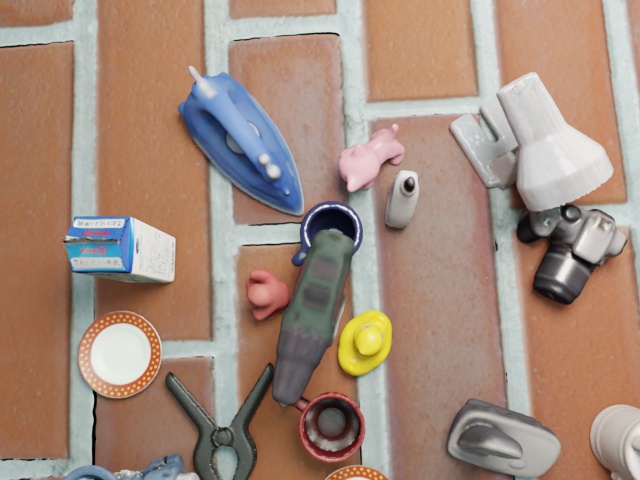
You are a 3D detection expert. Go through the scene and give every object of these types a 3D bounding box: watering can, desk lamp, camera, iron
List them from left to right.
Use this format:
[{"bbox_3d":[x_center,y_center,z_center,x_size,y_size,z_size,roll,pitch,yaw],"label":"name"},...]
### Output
[{"bbox_3d":[-0.110,-0.148,0.861,0.119,0.141,0.258,-40,83,-4],"label":"iron"},{"bbox_3d":[0.291,-0.135,0.815,0.118,0.213,0.203,-32,82,-3],"label":"desk lamp"},{"bbox_3d":[0.362,0.016,0.850,0.143,0.101,0.137,29,84,5],"label":"camera"},{"bbox_3d":[0.452,0.277,0.765,0.101,0.194,0.173,7,82,2],"label":"watering can"}]

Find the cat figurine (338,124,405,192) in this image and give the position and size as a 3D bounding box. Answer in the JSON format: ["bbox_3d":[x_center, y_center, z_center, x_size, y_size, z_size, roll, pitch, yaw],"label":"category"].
[{"bbox_3d":[0.074,-0.126,0.866,0.128,0.118,0.067,-44,83,-5],"label":"cat figurine"}]

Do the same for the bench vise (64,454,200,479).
[{"bbox_3d":[-0.276,0.344,0.757,0.207,0.220,0.121,-33,82,-3],"label":"bench vise"}]

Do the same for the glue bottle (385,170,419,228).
[{"bbox_3d":[0.122,-0.067,0.829,0.037,0.173,0.078,7,82,3],"label":"glue bottle"}]

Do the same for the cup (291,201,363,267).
[{"bbox_3d":[0.008,0.003,0.861,0.118,0.095,0.091,-41,83,-4],"label":"cup"}]

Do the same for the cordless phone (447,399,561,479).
[{"bbox_3d":[0.258,0.282,0.772,0.147,0.185,0.094,13,83,3],"label":"cordless phone"}]

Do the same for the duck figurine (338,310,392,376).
[{"bbox_3d":[0.068,0.153,0.844,0.077,0.086,0.104,32,84,5],"label":"duck figurine"}]

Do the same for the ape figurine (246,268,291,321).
[{"bbox_3d":[-0.084,0.082,0.854,0.076,0.092,0.078,15,83,3],"label":"ape figurine"}]

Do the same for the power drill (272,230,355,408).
[{"bbox_3d":[-0.008,0.106,0.790,0.075,0.208,0.230,15,83,4],"label":"power drill"}]
